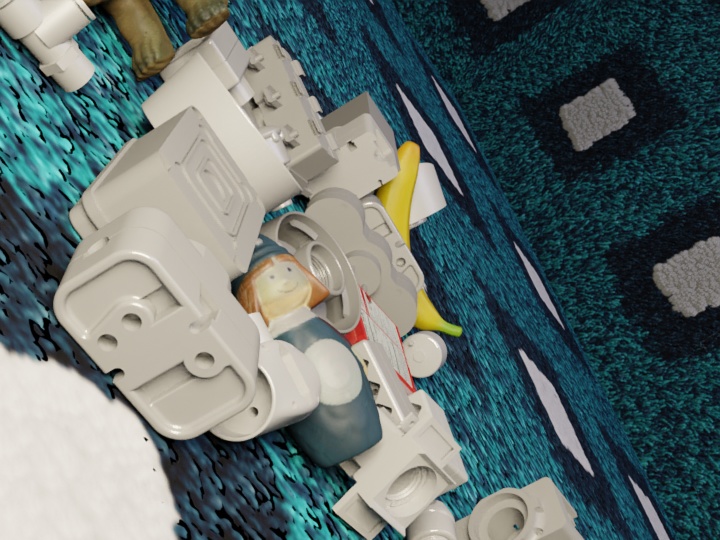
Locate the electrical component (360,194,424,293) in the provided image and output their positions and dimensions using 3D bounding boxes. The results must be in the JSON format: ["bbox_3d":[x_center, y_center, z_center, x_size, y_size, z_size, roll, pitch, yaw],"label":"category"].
[{"bbox_3d":[0.013,-0.018,0.971,0.095,0.054,0.059,58,3,-14],"label":"electrical component"}]

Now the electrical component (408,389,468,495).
[{"bbox_3d":[0.051,0.140,0.798,0.076,0.047,0.065,47,18,-46],"label":"electrical component"}]

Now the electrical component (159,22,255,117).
[{"bbox_3d":[-0.105,-0.139,0.815,0.075,0.047,0.083,56,13,-19],"label":"electrical component"}]

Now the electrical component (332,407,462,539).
[{"bbox_3d":[0.017,0.121,0.662,0.064,0.081,0.042,40,-8,50],"label":"electrical component"}]

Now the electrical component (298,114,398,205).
[{"bbox_3d":[-0.017,-0.093,0.959,0.050,0.089,0.055,54,14,-25],"label":"electrical component"}]

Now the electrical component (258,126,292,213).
[{"bbox_3d":[-0.072,-0.075,0.813,0.062,0.048,0.048,65,12,-6],"label":"electrical component"}]

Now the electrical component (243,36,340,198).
[{"bbox_3d":[-0.069,-0.130,0.899,0.121,0.063,0.079,65,13,23],"label":"electrical component"}]

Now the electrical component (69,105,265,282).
[{"bbox_3d":[-0.099,-0.031,0.573,0.078,0.057,0.113,56,13,-18],"label":"electrical component"}]

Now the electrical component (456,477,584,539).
[{"bbox_3d":[0.120,0.204,0.821,0.055,0.089,0.050,51,15,-34],"label":"electrical component"}]

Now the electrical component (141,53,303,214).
[{"bbox_3d":[-0.092,-0.074,0.674,0.108,0.060,0.108,53,0,0],"label":"electrical component"}]

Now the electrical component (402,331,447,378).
[{"bbox_3d":[0.061,0.076,0.995,0.040,0.040,0.078,61,12,5],"label":"electrical component"}]

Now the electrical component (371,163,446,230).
[{"bbox_3d":[0.039,-0.072,1.119,0.064,0.099,0.099,65,12,-5],"label":"electrical component"}]

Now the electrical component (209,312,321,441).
[{"bbox_3d":[-0.061,0.049,0.574,0.079,0.043,0.077,62,13,9],"label":"electrical component"}]

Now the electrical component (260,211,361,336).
[{"bbox_3d":[-0.046,0.011,0.726,0.099,0.064,0.099,42,32,-34],"label":"electrical component"}]

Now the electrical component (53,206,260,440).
[{"bbox_3d":[-0.090,0.022,0.496,0.095,0.054,0.059,54,14,-24],"label":"electrical component"}]

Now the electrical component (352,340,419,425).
[{"bbox_3d":[0.013,0.097,0.745,0.083,0.047,0.076,63,13,15],"label":"electrical component"}]

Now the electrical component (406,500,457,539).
[{"bbox_3d":[0.049,0.185,0.717,0.035,0.035,0.061,53,16,-30],"label":"electrical component"}]

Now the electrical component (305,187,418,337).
[{"bbox_3d":[0.000,0.000,0.902,0.138,0.052,0.073,57,13,-14],"label":"electrical component"}]
